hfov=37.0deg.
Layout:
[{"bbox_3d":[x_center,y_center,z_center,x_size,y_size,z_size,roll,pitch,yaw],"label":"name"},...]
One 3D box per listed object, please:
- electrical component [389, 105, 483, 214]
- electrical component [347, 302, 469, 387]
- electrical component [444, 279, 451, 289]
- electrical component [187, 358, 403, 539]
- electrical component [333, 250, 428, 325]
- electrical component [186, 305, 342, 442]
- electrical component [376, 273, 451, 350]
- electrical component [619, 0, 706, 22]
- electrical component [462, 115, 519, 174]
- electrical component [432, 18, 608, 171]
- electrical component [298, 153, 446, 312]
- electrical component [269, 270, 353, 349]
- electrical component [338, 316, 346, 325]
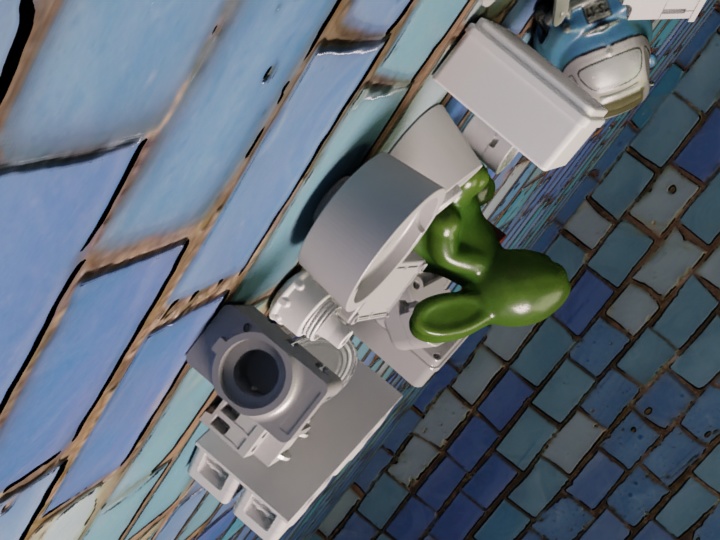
[{"bbox_3d":[0.047,-0.075,0.853,0.099,0.064,0.099,-39,178,-2],"label":"electrical component"},{"bbox_3d":[0.050,0.055,1.125,0.078,0.113,0.057,-44,171,-37],"label":"electrical component"},{"bbox_3d":[0.072,-0.013,1.111,0.077,0.066,0.047,-39,164,-51],"label":"electrical component"},{"bbox_3d":[-0.060,0.153,1.003,0.186,0.105,0.060,-42,167,-42],"label":"electrical component"},{"bbox_3d":[0.000,0.000,0.870,0.061,0.061,0.096,-54,162,16],"label":"electrical component"},{"bbox_3d":[-0.064,0.068,0.719,0.050,0.089,0.056,-52,170,5],"label":"electrical component"},{"bbox_3d":[0.049,0.028,1.052,0.054,0.095,0.059,-26,-171,-41],"label":"electrical component"},{"bbox_3d":[0.221,-0.259,0.749,0.186,0.060,0.105,69,21,-79],"label":"electrical component"},{"bbox_3d":[0.126,-0.125,1.001,0.055,0.047,0.055,-49,170,-12],"label":"electrical component"},{"bbox_3d":[0.120,-0.127,0.788,0.056,0.109,0.109,-52,171,18],"label":"electrical component"},{"bbox_3d":[0.002,-0.032,0.745,0.108,0.060,0.108,-49,170,-12],"label":"electrical component"},{"bbox_3d":[-0.034,0.033,0.812,0.048,0.062,0.048,-49,170,-12],"label":"electrical component"},{"bbox_3d":[-0.046,0.056,0.906,0.078,0.040,0.040,-51,170,1],"label":"electrical component"}]
